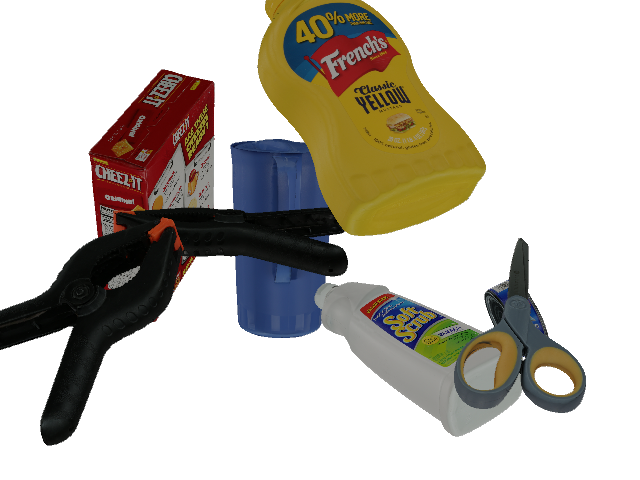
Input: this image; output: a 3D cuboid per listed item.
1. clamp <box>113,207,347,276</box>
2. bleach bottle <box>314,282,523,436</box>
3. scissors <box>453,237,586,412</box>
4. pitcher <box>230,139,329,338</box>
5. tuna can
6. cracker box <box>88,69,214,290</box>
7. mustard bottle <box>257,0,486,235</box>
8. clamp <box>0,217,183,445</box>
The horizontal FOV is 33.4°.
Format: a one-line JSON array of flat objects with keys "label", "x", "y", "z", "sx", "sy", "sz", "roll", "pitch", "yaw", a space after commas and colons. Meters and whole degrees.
[{"label": "clamp", "x": -0.071, "y": -0.004, "z": 0.902, "sx": 0.210, "sy": 0.036, "sz": 0.164, "roll": 2, "pitch": 13, "yaw": -5}, {"label": "bleach bottle", "x": 0.076, "y": 0.099, "z": 1.050, "sx": 0.102, "sy": 0.068, "sz": 0.251, "roll": -22, "pitch": 31, "yaw": -32}, {"label": "scissors", "x": 0.158, "y": 0.060, "z": 0.768, "sx": 0.096, "sy": 0.016, "sz": 0.201, "roll": 18, "pitch": 37, "yaw": 21}, {"label": "pitcher", "x": -0.048, "y": -0.003, "z": 1.336, "sx": 0.145, "sy": 0.243, "sz": 0.148, "roll": 11, "pitch": 14, "yaw": 38}, {"label": "tuna can", "x": 0.219, "y": 0.087, "z": 1.197, "sx": 0.033, "sy": 0.086, "sz": 0.086, "roll": -26, "pitch": 3, "yaw": -7}, {"label": "cracker box", "x": -0.175, "y": -0.048, "z": 1.135, "sx": 0.072, "sy": 0.214, "sz": 0.164, "roll": 15, "pitch": 43, "yaw": 12}, {"label": "mustard bottle", "x": 0.016, "y": -0.097, "z": 0.658, "sx": 0.096, "sy": 0.192, "sz": 0.058, "roll": -18, "pitch": -26, "yaw": -25}, {"label": "clamp", "x": -0.163, "y": 0.045, "z": 0.697, "sx": 0.120, "sy": 0.171, "sz": 0.039, "roll": 24, "pitch": -36, "yaw": 20}]
